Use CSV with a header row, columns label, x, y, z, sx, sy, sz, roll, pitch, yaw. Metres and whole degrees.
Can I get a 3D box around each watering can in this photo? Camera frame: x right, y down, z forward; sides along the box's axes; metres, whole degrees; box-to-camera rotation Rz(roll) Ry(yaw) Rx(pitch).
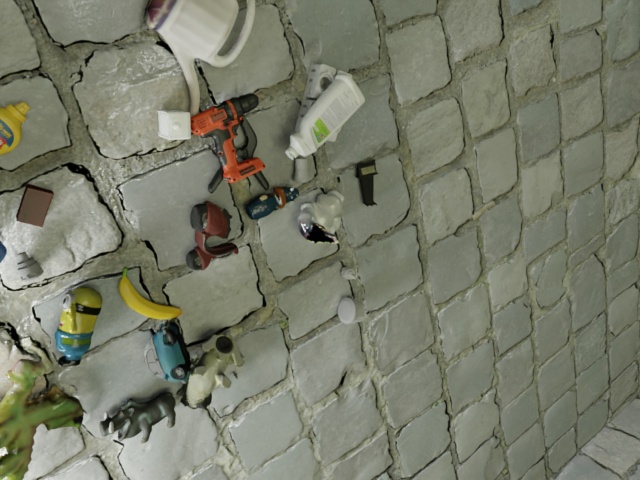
label,x,y,z,sx,sy,sz,roll,pitch,yaw
watering can,-0.287,-0.461,1.167,0.222,0.105,0.345,24,100,-34

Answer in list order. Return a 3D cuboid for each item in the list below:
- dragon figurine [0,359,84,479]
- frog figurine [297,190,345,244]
label,x,y,z,sx,sy,sz,roll,pitch,yaw
dragon figurine,-0.668,0.455,1.188,0.245,0.123,0.404,-19,115,-35
frog figurine,0.004,-0.074,1.472,0.136,0.121,0.163,26,54,-27
